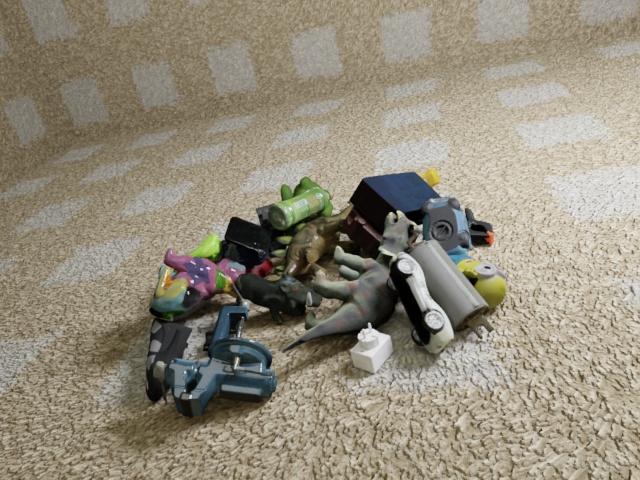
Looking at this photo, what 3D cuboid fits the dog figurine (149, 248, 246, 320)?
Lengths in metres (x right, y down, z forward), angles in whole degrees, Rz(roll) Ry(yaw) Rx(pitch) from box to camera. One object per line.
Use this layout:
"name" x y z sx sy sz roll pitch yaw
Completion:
"dog figurine" -0.255 0.108 1.207 0.219 0.108 0.192 15 44 -15

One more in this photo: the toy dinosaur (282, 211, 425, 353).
"toy dinosaur" 0.093 0.112 1.087 0.192 0.131 0.405 12 45 22

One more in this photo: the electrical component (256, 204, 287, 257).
"electrical component" -0.134 -0.032 1.477 0.058 0.114 0.134 -13 23 -7

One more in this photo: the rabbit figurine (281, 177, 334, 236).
"rabbit figurine" -0.052 -0.088 1.537 0.121 0.158 0.170 12 50 26

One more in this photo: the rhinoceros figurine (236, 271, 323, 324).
"rhinoceros figurine" -0.089 0.116 1.162 0.190 0.112 0.073 11 26 9

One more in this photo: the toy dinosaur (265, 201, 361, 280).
"toy dinosaur" -0.003 -0.004 1.375 0.199 0.104 0.471 4 27 39

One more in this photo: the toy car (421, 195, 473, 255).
"toy car" 0.289 -0.014 1.235 0.109 0.102 0.161 -12 66 19

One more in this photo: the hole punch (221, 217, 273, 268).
"hole punch" -0.185 0.017 1.335 0.116 0.092 0.142 19 29 -9

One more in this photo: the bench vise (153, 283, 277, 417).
"bench vise" -0.184 0.209 1.000 0.224 0.128 0.241 -2 45 9

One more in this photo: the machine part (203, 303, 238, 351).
"machine part" -0.203 0.190 1.163 0.084 0.039 0.139 -12 27 17

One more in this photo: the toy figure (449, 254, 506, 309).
"toy figure" 0.298 0.078 1.083 0.082 0.089 0.180 -22 19 -25

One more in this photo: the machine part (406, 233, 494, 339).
"machine part" 0.238 0.084 1.021 0.079 0.079 0.243 -24 58 -18

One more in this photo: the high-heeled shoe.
"high-heeled shoe" -0.328 0.244 1.123 0.086 0.145 0.249 21 -11 -17

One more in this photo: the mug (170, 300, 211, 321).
"mug" -0.322 0.137 1.291 0.107 0.080 0.110 -17 21 -29

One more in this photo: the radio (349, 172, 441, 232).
"radio" 0.193 -0.094 1.299 0.229 0.073 0.131 -14 54 -46

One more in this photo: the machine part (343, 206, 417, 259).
"machine part" 0.147 -0.025 1.286 0.179 0.056 0.179 19 36 -15

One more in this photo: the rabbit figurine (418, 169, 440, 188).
"rabbit figurine" 0.264 -0.126 1.500 0.162 0.121 0.173 -15 10 20

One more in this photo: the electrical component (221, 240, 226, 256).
"electrical component" -0.217 0.012 1.485 0.119 0.047 0.075 -14 5 7

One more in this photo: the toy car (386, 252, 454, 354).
"toy car" 0.180 0.113 0.991 0.056 0.073 0.202 -10 56 -20
